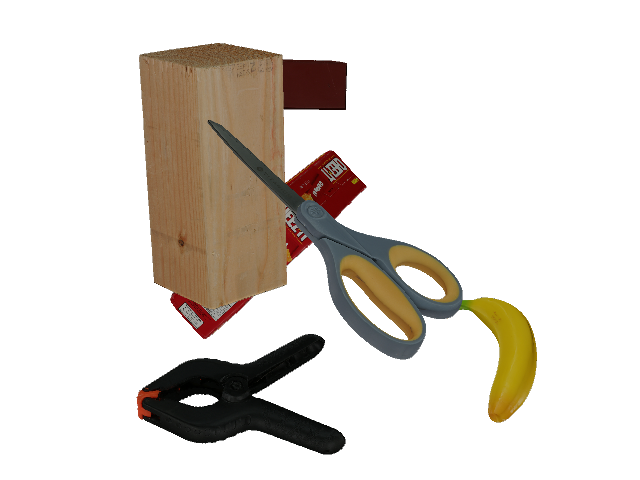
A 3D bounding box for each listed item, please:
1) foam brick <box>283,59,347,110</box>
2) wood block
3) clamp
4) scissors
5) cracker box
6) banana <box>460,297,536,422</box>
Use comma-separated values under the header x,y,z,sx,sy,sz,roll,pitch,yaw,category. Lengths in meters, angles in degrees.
x,y,z,sx,sy,sz,roll,pitch,yaw,category
-0.016,-0.167,1.142,0.078,0.051,0.053,-2,12,-19,foam brick
-0.091,-0.059,0.923,0.090,0.206,0.091,-18,27,-40,wood block
-0.065,0.124,0.896,0.171,0.039,0.120,5,37,-5,clamp
0.014,-0.010,0.656,0.096,0.202,0.016,-8,-39,-36,scissors
-0.062,0.001,1.245,0.214,0.072,0.164,-42,2,28,cracker box
0.187,0.112,1.090,0.070,0.037,0.198,-28,28,11,banana
